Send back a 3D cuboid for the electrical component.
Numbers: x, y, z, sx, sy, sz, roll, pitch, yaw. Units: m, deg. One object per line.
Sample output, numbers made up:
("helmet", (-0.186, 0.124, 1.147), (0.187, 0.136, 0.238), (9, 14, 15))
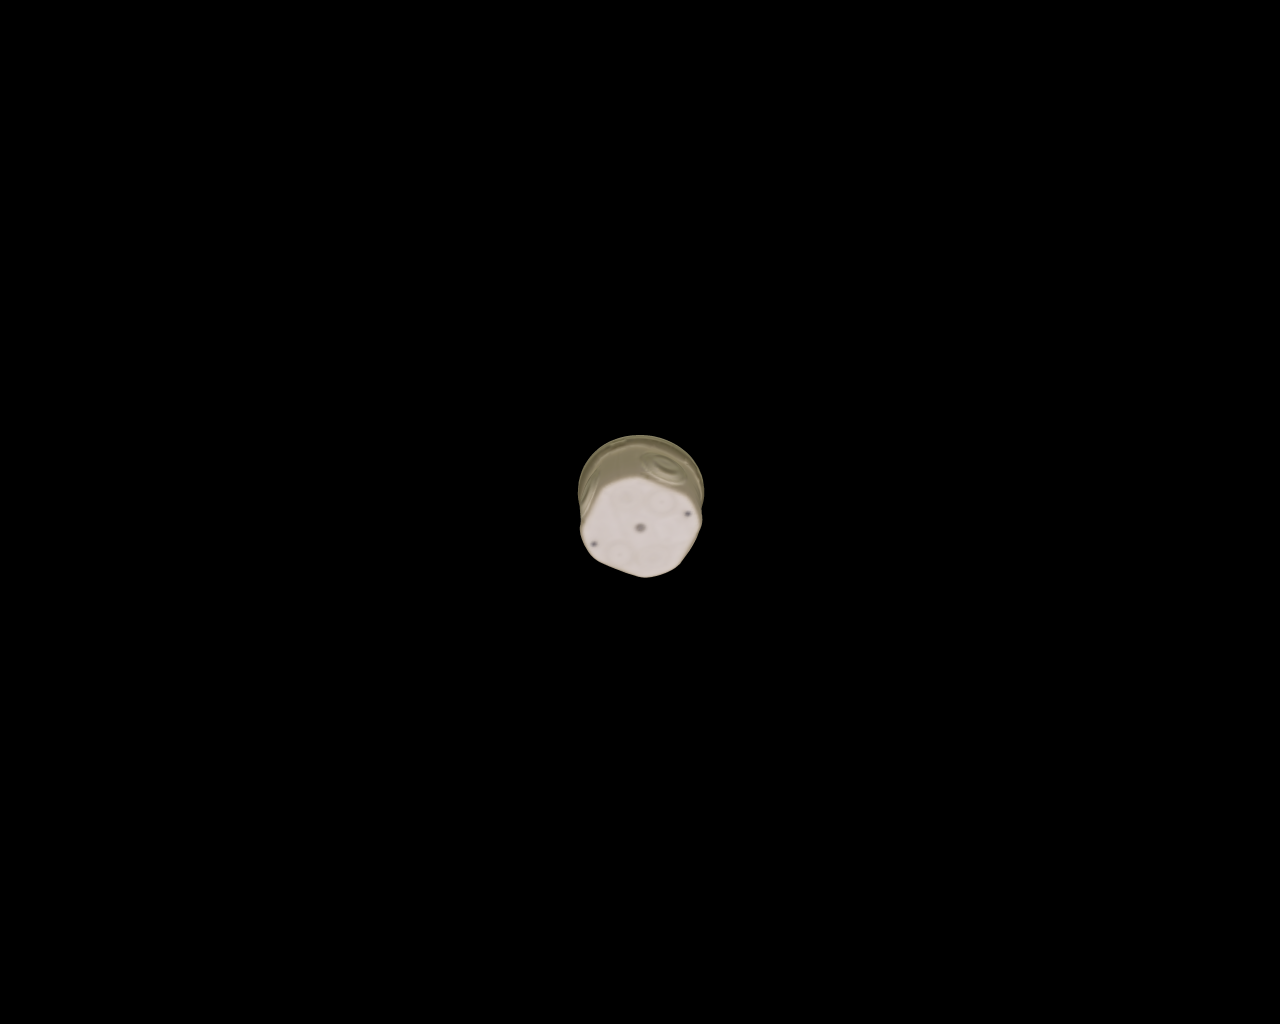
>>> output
("electrical component", (0.001, -0.003, 0.650), (0.080, 0.080, 0.051), (0, 30, 0))
